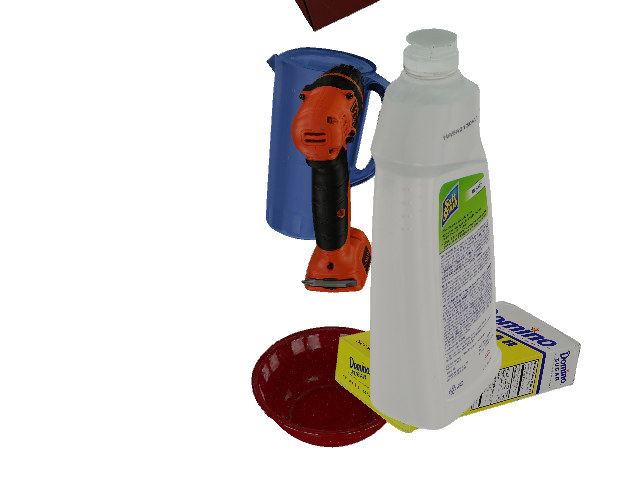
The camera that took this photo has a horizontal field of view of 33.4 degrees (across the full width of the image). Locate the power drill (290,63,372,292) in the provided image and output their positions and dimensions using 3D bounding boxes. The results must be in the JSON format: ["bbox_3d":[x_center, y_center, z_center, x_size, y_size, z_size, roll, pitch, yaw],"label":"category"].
[{"bbox_3d":[0.014,-0.060,0.989,0.057,0.188,0.184,0,23,13],"label":"power drill"}]

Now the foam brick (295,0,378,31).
[{"bbox_3d":[0.013,-0.206,0.808,0.078,0.053,0.051,-27,-30,-2],"label":"foam brick"}]

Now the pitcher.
[{"bbox_3d":[0.002,-0.125,1.414,0.144,0.243,0.149,-1,24,-20],"label":"pitcher"}]

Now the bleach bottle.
[{"bbox_3d":[0.072,-0.009,0.661,0.068,0.251,0.102,17,36,30],"label":"bleach bottle"}]

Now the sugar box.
[{"bbox_3d":[0.110,0.095,0.842,0.175,0.048,0.093,-12,28,-32],"label":"sugar box"}]

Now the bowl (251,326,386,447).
[{"bbox_3d":[0.012,0.159,1.092,0.162,0.055,0.162,-2,35,1],"label":"bowl"}]
